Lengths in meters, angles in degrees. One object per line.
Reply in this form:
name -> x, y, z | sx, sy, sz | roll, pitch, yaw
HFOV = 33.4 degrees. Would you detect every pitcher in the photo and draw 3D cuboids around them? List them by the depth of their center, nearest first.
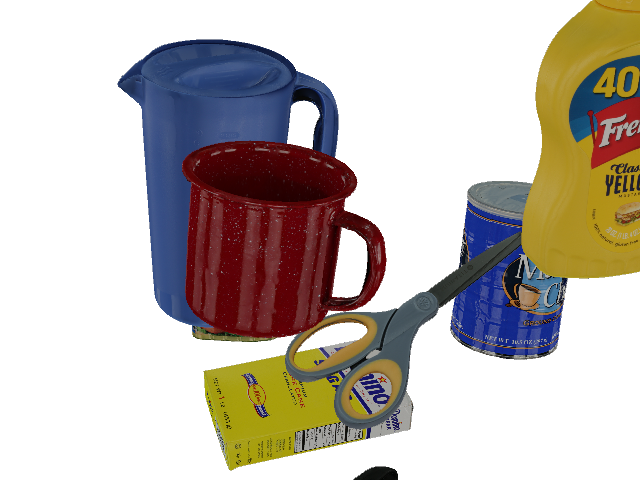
pitcher -> -0.084, -0.047, 0.952 | 0.149, 0.243, 0.144 | 27, 37, 33

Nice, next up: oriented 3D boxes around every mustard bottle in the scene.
mustard bottle -> 0.169, -0.074, 0.606 | 0.096, 0.192, 0.058 | -7, 28, -11

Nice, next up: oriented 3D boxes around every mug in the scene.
mug -> -0.020, 0.003, 0.574 | 0.117, 0.081, 0.093 | 15, 25, 19

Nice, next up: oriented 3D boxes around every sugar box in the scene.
sugar box -> -0.012, 0.147, 0.987 | 0.176, 0.048, 0.093 | -12, 43, -12

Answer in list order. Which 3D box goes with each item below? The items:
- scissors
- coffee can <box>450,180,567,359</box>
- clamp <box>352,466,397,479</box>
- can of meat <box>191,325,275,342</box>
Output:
scissors -> 0.075, 0.066, 0.754 | 0.201, 0.096, 0.016 | -20, -28, -8
coffee can -> 0.180, 0.026, 0.995 | 0.103, 0.140, 0.103 | 4, 20, -2
clamp -> -0.033, 0.201, 0.634 | 0.210, 0.036, 0.164 | -5, 28, 1
can of meat -> -0.091, 0.061, 1.153 | 0.102, 0.084, 0.057 | 2, 16, 8
